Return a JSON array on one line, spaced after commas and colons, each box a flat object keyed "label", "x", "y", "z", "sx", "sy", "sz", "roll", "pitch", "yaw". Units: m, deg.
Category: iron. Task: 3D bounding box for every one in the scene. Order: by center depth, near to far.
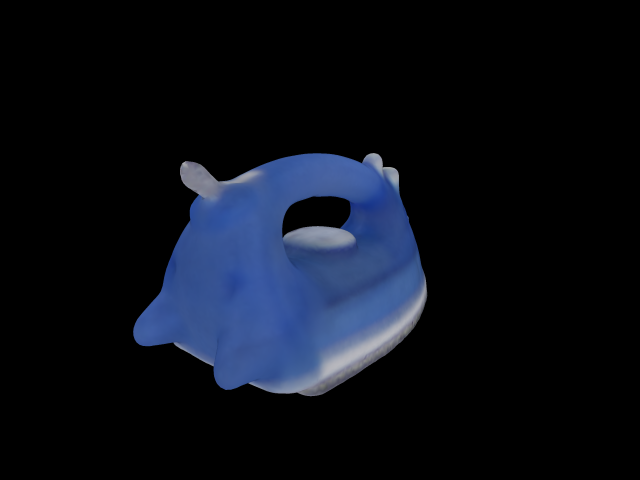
[{"label": "iron", "x": 0.004, "y": 0.001, "z": 0.400, "sx": 0.118, "sy": 0.141, "sz": 0.259, "roll": 14, "pitch": 22, "yaw": 38}]
